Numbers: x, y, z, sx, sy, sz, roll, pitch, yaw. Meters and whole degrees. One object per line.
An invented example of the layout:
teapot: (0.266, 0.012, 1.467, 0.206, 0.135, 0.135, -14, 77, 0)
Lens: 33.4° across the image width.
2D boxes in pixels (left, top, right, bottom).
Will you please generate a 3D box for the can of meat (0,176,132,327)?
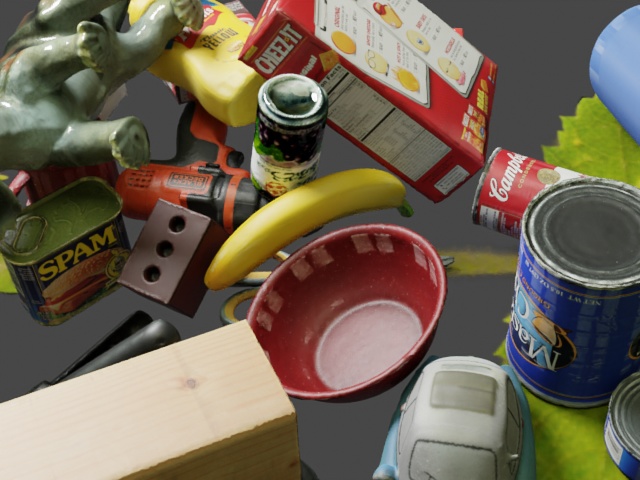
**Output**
can of meat: (-0.203, 0.011, 0.863, 0.102, 0.084, 0.057, -32, 53, -23)

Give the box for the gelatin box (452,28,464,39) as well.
gelatin box: (0.097, -0.172, 1.044, 0.089, 0.030, 0.073, -1, 49, 3)

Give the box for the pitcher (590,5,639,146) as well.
pitcher: (0.323, -0.102, 0.881, 0.145, 0.149, 0.243, -4, 30, -10)

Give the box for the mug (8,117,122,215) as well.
mug: (-0.227, -0.055, 0.926, 0.093, 0.081, 0.117, 31, 57, 28)

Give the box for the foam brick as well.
foam brick: (-0.115, 0.015, 0.855, 0.053, 0.051, 0.078, 21, 79, 22)

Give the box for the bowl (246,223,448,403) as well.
bowl: (0.026, 0.065, 0.797, 0.162, 0.055, 0.162, -17, 43, 17)

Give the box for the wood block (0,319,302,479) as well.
wood block: (-0.124, 0.140, 0.676, 0.205, 0.090, 0.091, -18, 46, -16)

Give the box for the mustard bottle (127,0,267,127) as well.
mustard bottle: (-0.110, -0.176, 0.964, 0.192, 0.058, 0.096, 35, 60, 30)

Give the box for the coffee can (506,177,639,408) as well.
coffee can: (0.190, 0.040, 0.767, 0.103, 0.140, 0.103, -2, 48, 2)

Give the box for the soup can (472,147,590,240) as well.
soup can: (0.185, -0.029, 0.880, 0.102, 0.068, 0.068, 20, 52, 20)

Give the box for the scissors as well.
scissors: (0.004, 0.041, 0.865, 0.202, 0.016, 0.096, 5, 49, 9)

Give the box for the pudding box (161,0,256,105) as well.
pudding box: (-0.110, -0.189, 1.068, 0.113, 0.039, 0.090, -24, 50, -17)

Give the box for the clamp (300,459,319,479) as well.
clamp: (-0.031, 0.198, 0.703, 0.120, 0.039, 0.172, -14, 39, -32)

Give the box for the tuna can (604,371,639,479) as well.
tuna can: (0.244, 0.134, 0.749, 0.086, 0.034, 0.086, -2, 47, 2)

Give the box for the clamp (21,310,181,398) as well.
clamp: (-0.186, 0.117, 0.748, 0.209, 0.165, 0.036, -39, 97, -19)

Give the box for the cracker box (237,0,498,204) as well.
cracker box: (0.048, -0.151, 0.916, 0.213, 0.072, 0.164, 35, 39, -15)

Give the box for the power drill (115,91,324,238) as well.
power drill: (-0.073, -0.081, 0.955, 0.184, 0.057, 0.187, 8, 48, 7)

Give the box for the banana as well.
banana: (-0.004, -0.016, 0.860, 0.197, 0.069, 0.037, -19, 33, -21)
